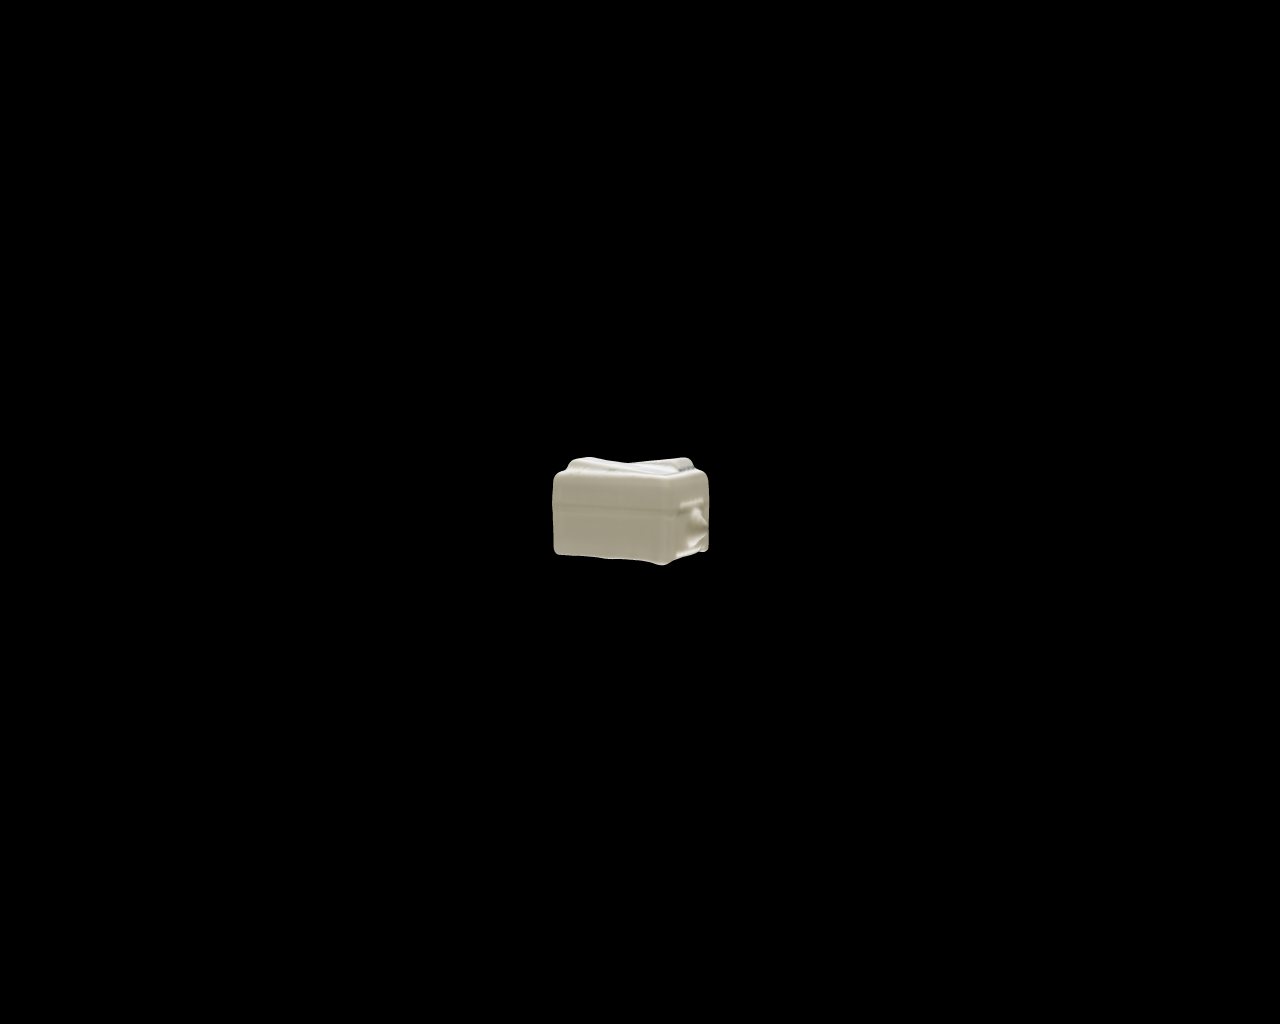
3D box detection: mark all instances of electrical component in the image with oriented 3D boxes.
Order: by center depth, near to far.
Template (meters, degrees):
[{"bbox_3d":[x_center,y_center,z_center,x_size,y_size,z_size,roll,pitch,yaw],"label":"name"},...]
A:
[{"bbox_3d":[0.001,-0.003,0.650,0.096,0.061,0.062,4,8,29],"label":"electrical component"}]
